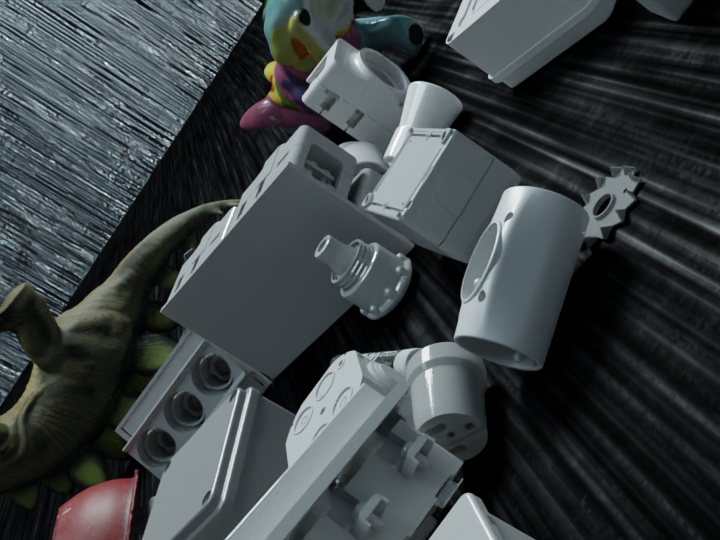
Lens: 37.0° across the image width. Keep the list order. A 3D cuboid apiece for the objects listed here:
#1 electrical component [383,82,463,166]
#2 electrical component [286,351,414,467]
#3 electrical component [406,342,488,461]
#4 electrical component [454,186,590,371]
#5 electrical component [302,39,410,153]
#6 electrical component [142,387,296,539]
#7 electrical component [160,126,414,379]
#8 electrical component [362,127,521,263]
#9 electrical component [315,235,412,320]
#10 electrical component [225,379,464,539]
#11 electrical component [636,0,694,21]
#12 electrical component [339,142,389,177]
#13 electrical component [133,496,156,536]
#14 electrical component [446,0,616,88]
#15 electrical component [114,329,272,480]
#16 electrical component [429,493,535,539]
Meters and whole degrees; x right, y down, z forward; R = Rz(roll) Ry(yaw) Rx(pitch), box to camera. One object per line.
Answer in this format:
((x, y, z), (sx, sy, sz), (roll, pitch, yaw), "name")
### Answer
((0.045, -0.102, 0.808), (0.065, 0.044, 0.044), (-66, 18, -11), "electrical component")
((0.000, 0.087, 0.576), (0.080, 0.051, 0.080), (-50, 19, 23), "electrical component")
((0.043, 0.064, 0.521), (0.040, 0.040, 0.046), (-47, 25, 30), "electrical component")
((0.073, 0.007, 0.525), (0.079, 0.044, 0.077), (136, 155, -74), "electrical component")
((0.005, -0.148, 0.911), (0.055, 0.089, 0.050), (-47, 20, 30), "electrical component")
((-0.091, 0.151, 0.707), (0.108, 0.056, 0.108), (-47, 20, 31), "electrical component")
((-0.054, -0.011, 0.805), (0.186, 0.105, 0.060), (-44, 21, 38), "electrical component")
((0.049, -0.046, 0.658), (0.061, 0.061, 0.096), (-58, 17, -1), "electrical component")
((0.000, 0.000, 0.711), (0.048, 0.062, 0.048), (-50, 19, 23), "electrical component")
((-0.010, 0.115, 0.466), (0.121, 0.063, 0.078), (-45, -17, -43), "electrical component")
((0.172, -0.190, 0.596), (0.083, 0.047, 0.075), (-53, 17, 14), "electrical component")
((0.002, -0.081, 0.881), (0.043, 0.043, 0.081), (-52, 18, 17), "electrical component")
((-0.131, 0.174, 0.804), (0.081, 0.042, 0.063), (-29, 33, 57), "electrical component")
((0.118, -0.182, 0.713), (0.113, 0.057, 0.078), (-32, 31, 55), "electrical component")
((-0.134, 0.109, 0.885), (0.121, 0.079, 0.063), (-52, -4, 17), "electrical component")
((0.041, 0.141, 0.372), (0.099, 0.048, 0.099), (-55, 17, 8), "electrical component")
